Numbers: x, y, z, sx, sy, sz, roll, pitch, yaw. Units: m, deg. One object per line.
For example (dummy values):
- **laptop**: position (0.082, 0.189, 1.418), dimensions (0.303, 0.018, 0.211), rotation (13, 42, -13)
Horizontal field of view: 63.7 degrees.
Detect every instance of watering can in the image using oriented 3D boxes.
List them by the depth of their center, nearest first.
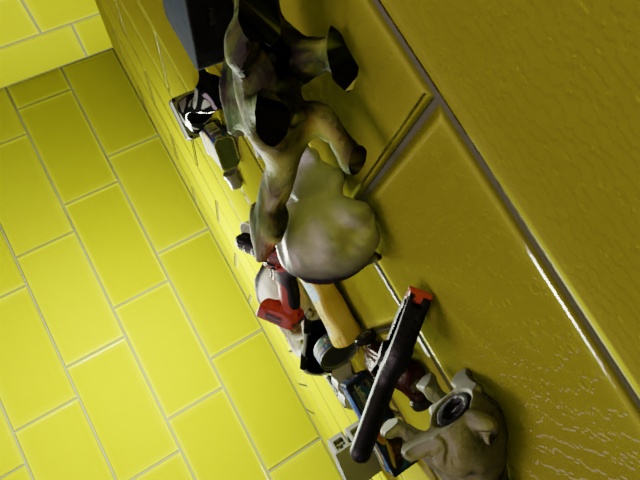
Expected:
- **watering can**: position (-0.076, 0.111, 1.194), dimensions (0.227, 0.104, 0.341), rotation (39, 140, 53)

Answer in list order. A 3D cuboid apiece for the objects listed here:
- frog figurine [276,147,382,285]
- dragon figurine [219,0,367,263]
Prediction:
- **frog figurine**: position (0.002, -0.032, 0.632), dimensions (0.137, 0.125, 0.157), rotation (3, 115, 34)
- **dragon figurine**: position (-0.071, -0.175, 0.551), dimensions (0.243, 0.123, 0.408), rotation (5, 105, 60)
